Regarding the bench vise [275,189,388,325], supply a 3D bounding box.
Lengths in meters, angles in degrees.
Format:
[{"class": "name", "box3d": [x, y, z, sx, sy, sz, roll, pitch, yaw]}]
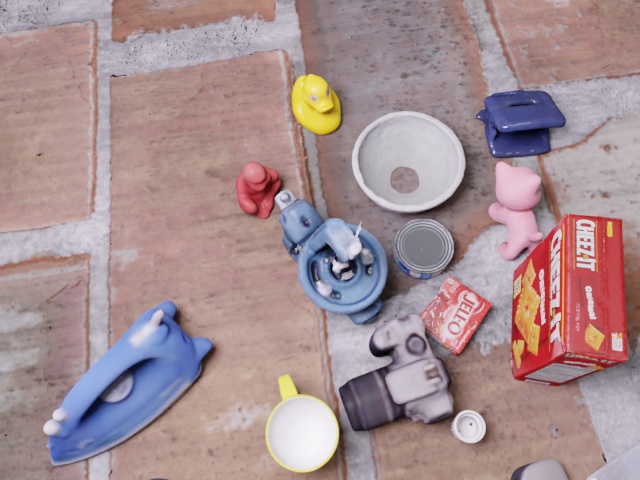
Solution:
[{"class": "bench vise", "box3d": [0.000, 0.012, 0.752, 0.207, 0.220, 0.121, 32, 74, 14]}]

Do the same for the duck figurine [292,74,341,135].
[{"class": "duck figurine", "box3d": [-0.007, -0.231, 0.917, 0.077, 0.086, 0.104, -28, 70, -8]}]

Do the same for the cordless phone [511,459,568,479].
[{"class": "cordless phone", "box3d": [0.277, 0.325, 0.639, 0.094, 0.185, 0.147, -15, 69, -3]}]

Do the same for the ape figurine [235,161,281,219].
[{"class": "ape figurine", "box3d": [-0.096, -0.085, 0.861, 0.078, 0.092, 0.076, -34, 71, -10]}]

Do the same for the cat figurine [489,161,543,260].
[{"class": "cat figurine", "box3d": [0.288, -0.048, 0.818, 0.067, 0.118, 0.128, -11, 69, -2]}]

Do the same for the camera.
[{"class": "camera", "box3d": [0.091, 0.181, 0.747, 0.137, 0.101, 0.143, -19, 69, -5]}]

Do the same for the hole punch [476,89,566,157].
[{"class": "hole punch", "box3d": [0.309, -0.192, 0.887, 0.108, 0.091, 0.101, -6, 69, 0]}]

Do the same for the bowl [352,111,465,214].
[{"class": "bowl", "box3d": [0.131, -0.106, 0.870, 0.167, 0.075, 0.167, -1, 69, 2]}]

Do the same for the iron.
[{"class": "iron", "box3d": [-0.269, 0.190, 0.737, 0.118, 0.141, 0.258, 40, 76, 16]}]

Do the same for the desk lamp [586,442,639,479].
[{"class": "desk lamp", "box3d": [0.375, 0.297, 0.631, 0.203, 0.213, 0.118, -31, 71, -9]}]
